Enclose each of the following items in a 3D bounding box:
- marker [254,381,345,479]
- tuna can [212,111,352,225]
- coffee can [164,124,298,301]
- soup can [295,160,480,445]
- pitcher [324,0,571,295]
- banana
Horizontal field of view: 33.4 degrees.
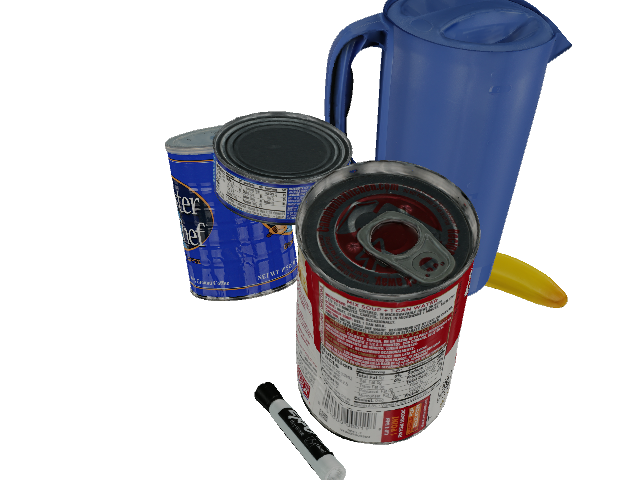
[{"bbox_3d":[-0.019,0.146,0.821,0.020,0.020,0.121,0,26,-33],"label":"marker"},{"bbox_3d":[-0.024,-0.045,0.661,0.086,0.034,0.086,3,34,-2],"label":"tuna can"},{"bbox_3d":[-0.079,-0.028,0.965,0.103,0.140,0.103,-7,15,2],"label":"coffee can"},{"bbox_3d":[0.024,0.028,0.426,0.068,0.068,0.102,0,-42,-1],"label":"soup can"},{"bbox_3d":[0.094,-0.075,0.868,0.149,0.243,0.144,25,38,27],"label":"pitcher"},{"bbox_3d":[0.155,0.034,1.099,0.198,0.037,0.069,7,43,12],"label":"banana"}]
